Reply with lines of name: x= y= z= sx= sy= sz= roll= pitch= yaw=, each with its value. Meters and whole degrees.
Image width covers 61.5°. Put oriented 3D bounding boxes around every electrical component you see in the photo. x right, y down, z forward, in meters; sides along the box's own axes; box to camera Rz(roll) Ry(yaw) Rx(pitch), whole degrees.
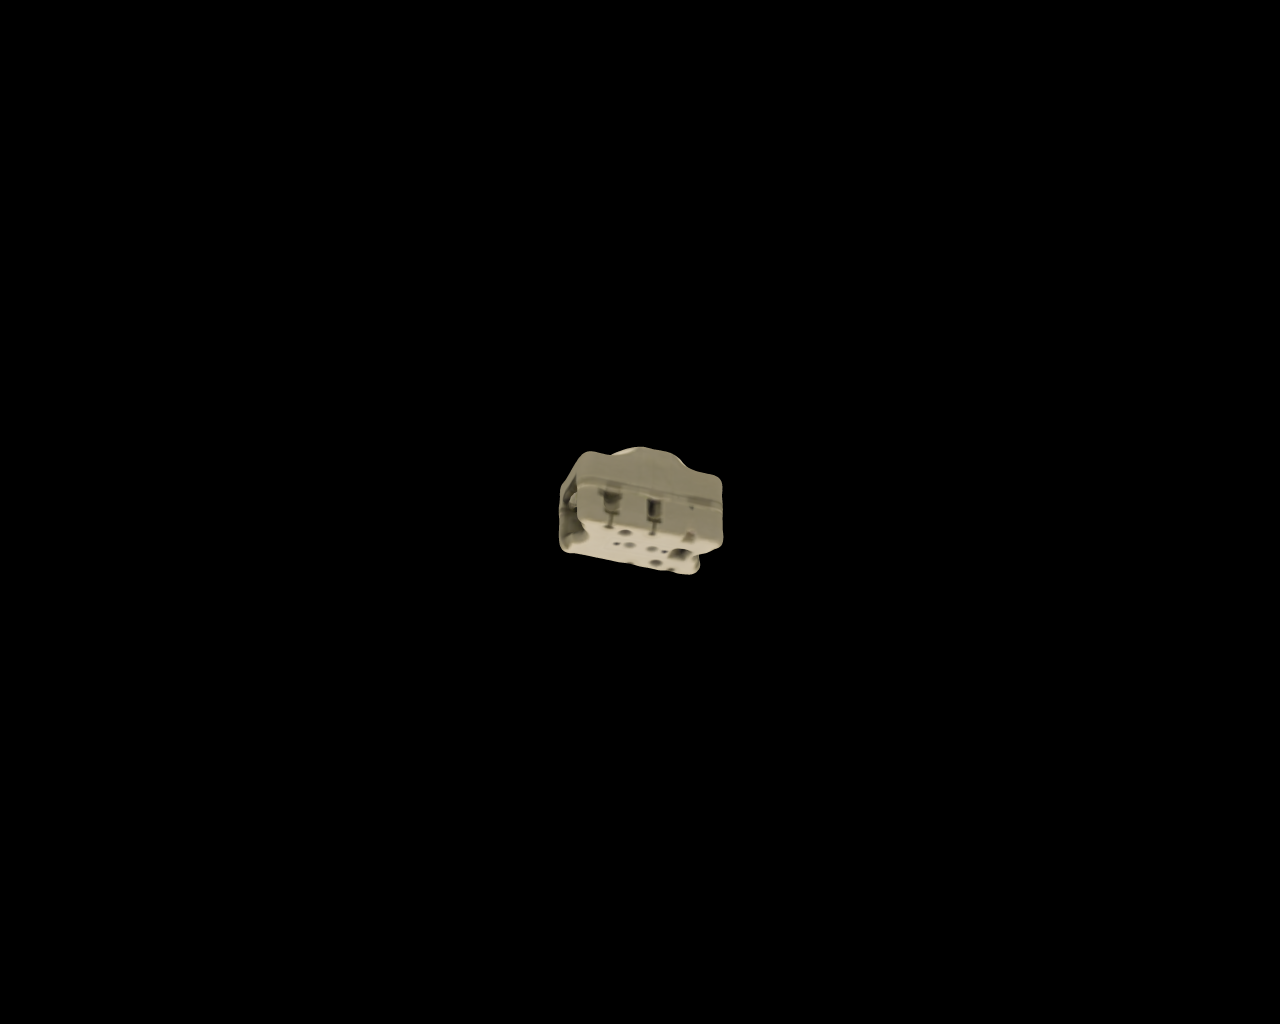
electrical component: x=0.001 y=-0.003 z=0.650 sx=0.089 sy=0.056 sz=0.050 roll=11 pitch=-32 yaw=-18
